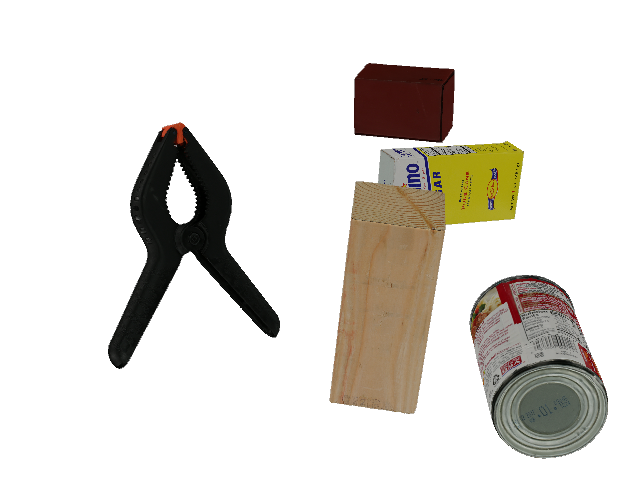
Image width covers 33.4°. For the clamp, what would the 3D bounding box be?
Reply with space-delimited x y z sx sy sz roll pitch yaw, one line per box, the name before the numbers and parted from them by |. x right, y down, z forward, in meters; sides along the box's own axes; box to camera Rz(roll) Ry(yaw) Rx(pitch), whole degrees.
clamp | -0.109 0.003 0.942 0.164 0.210 0.036 0 0 -33

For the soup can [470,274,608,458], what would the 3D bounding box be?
soup can | 0.130 0.074 0.645 0.068 0.068 0.102 0 26 1

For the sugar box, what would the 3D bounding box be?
sugar box | 0.157 -0.067 1.300 0.176 0.093 0.048 -7 25 -22

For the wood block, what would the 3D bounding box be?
wood block | 0.065 0.057 1.056 0.090 0.206 0.090 8 27 3

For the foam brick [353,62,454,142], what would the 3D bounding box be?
foam brick | 0.071 -0.117 0.906 0.078 0.051 0.053 7 25 16
